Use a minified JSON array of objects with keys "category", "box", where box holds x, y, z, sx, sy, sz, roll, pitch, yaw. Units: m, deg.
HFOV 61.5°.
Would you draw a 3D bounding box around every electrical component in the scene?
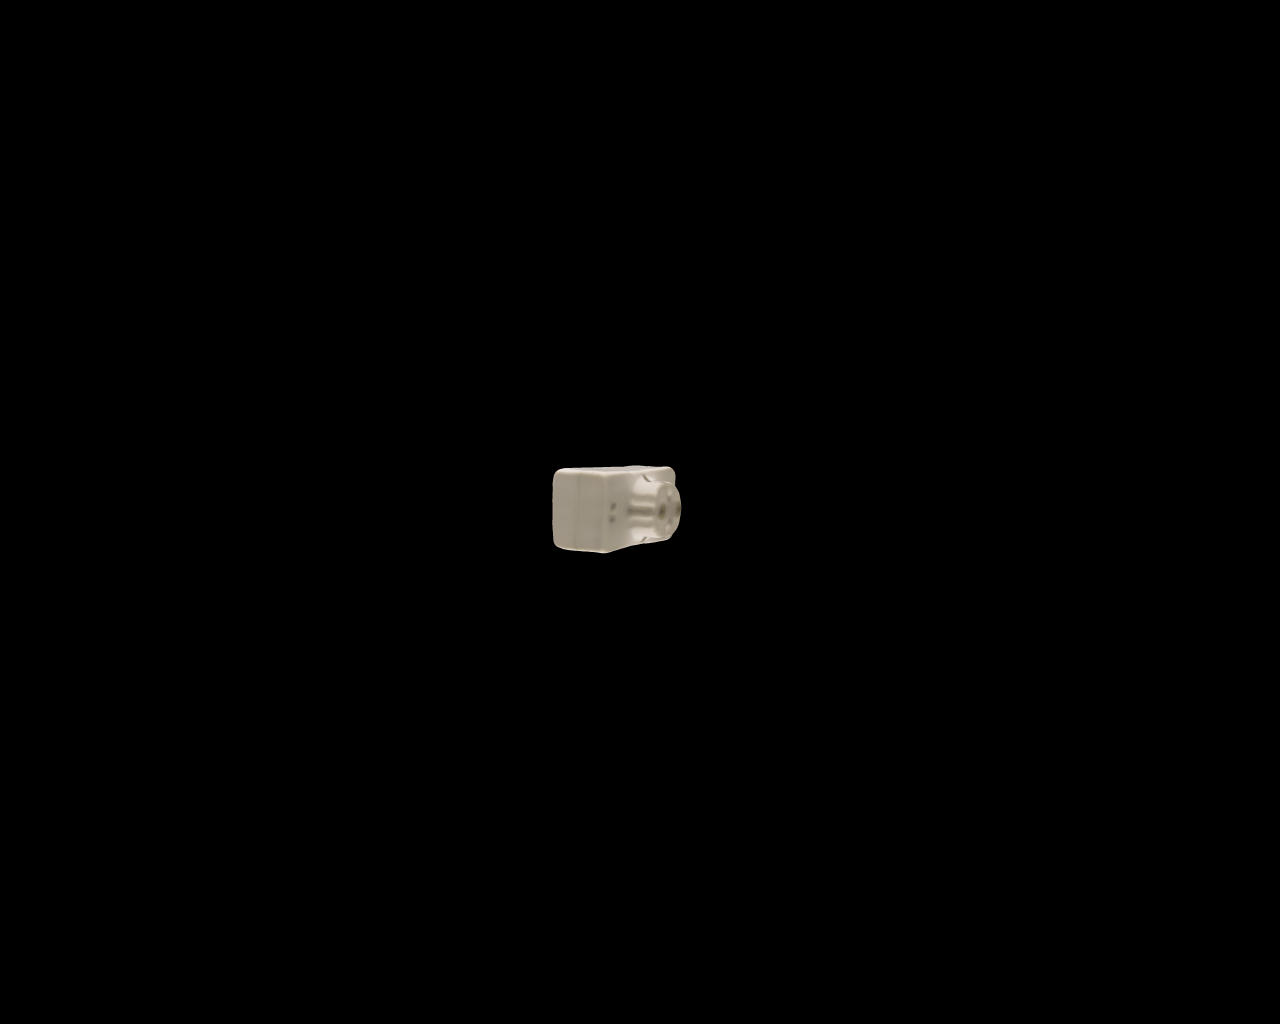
[{"category":"electrical component","box":[0.001,-0.003,0.650,0.076,0.047,0.083,3,6,32]}]
